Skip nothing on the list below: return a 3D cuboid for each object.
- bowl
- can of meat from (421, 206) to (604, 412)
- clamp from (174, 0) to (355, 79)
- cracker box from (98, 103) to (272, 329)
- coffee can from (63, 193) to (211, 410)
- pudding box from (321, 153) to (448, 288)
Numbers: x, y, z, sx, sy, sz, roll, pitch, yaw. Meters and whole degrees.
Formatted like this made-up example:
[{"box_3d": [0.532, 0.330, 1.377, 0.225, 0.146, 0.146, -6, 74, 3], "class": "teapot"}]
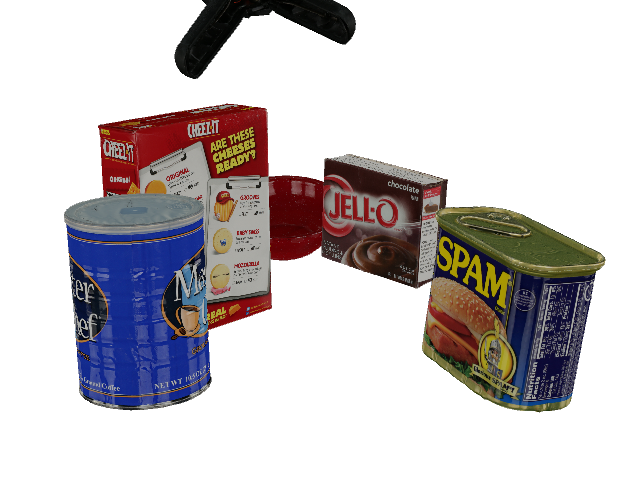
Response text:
[{"box_3d": [-0.047, -0.021, 1.337, 0.162, 0.055, 0.162, -1, 31, 0], "class": "bowl"}, {"box_3d": [0.101, 0.036, 0.585, 0.057, 0.084, 0.102, -3, 20, -26], "class": "can of meat"}, {"box_3d": [-0.038, -0.175, 0.749, 0.120, 0.171, 0.039, -3, -44, 1], "class": "clamp"}, {"box_3d": [-0.130, -0.018, 1.056, 0.072, 0.214, 0.163, 13, 21, 43], "class": "cracker box"}, {"box_3d": [-0.136, 0.043, 0.808, 0.103, 0.140, 0.103, -1, 15, 0], "class": "coffee can"}, {"box_3d": [0.052, -0.019, 0.905, 0.114, 0.090, 0.039, 17, 24, 39], "class": "pudding box"}]
